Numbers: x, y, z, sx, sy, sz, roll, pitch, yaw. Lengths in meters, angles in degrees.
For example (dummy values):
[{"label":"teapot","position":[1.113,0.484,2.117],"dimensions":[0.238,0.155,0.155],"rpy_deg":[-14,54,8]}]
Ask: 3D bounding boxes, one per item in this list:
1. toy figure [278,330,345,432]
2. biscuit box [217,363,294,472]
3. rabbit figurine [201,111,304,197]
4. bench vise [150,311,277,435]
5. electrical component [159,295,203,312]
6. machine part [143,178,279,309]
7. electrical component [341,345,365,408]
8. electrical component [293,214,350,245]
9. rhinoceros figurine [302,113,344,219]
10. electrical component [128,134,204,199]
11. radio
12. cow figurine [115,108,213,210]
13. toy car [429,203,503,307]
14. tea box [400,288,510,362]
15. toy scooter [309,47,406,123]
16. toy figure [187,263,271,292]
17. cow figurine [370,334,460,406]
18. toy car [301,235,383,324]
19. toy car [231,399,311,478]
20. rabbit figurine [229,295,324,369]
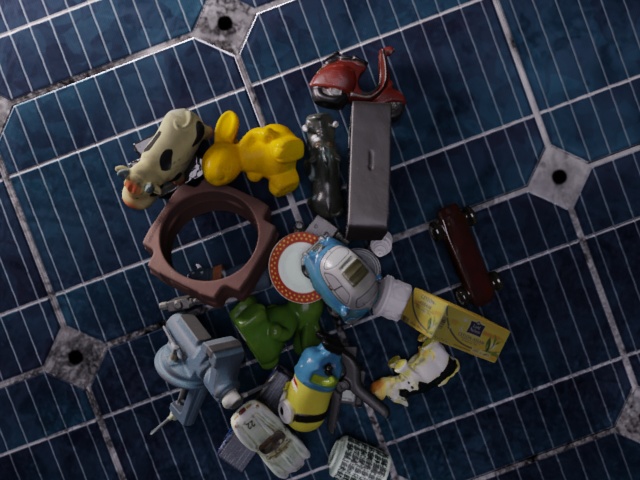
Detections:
[{"label":"toy figure","position":[-0.010,0.250,0.933],"dimensions":[0.089,0.082,0.180],"rpy_deg":[28,101,4]},{"label":"biscuit box","position":[-0.113,0.335,1.018],"dimensions":[0.063,0.059,0.202],"rpy_deg":[36,91,-3]},{"label":"rabbit figurine","position":[-0.133,-0.155,0.958],"dimensions":[0.173,0.121,0.162],"rpy_deg":[-22,64,-23]},{"label":"bench vise","position":[-0.220,0.255,0.974],"dimensions":[0.224,0.129,0.240],"rpy_deg":[36,117,23]},{"label":"electrical component","position":[-0.260,0.119,1.010],"dimensions":[0.094,0.063,0.021],"rpy_deg":[-11,92,1]},{"label":"machine part","position":[-0.191,0.006,0.962],"dimensions":[0.201,0.087,0.201],"rpy_deg":[24,70,9]},{"label":"electrical component","position":[0.048,0.256,1.022],"dimensions":[0.075,0.048,0.119],"rpy_deg":[1,91,0]},{"label":"electrical component","position":[-0.003,-0.005,1.016],"dimensions":[0.102,0.045,0.078],"rpy_deg":[43,93,-1]},{"label":"rhinoceros figurine","position":[0.004,-0.134,0.981],"dimensions":[0.073,0.112,0.190],"rpy_deg":[-5,100,2]},{"label":"electrical component","position":[-0.284,-0.142,1.007],"dimensions":[0.134,0.058,0.115],"rpy_deg":[-27,90,0]},{"label":"radio","position":[0.084,-0.115,0.951],"dimensions":[0.073,0.131,0.229],"rpy_deg":[4,78,1]},{"label":"cow figurine","position":[-0.268,-0.136,0.916],"dimensions":[0.085,0.127,0.195],"rpy_deg":[33,88,2]},{"label":"toy car","position":[0.273,0.029,1.013],"dimensions":[0.089,0.053,0.202],"rpy_deg":[-25,96,-4]},{"label":"tea box","position":[0.242,0.152,0.962],"dimensions":[0.169,0.098,0.068],"rpy_deg":[23,93,-31]},{"label":"toy scooter","position":[0.077,-0.300,0.995],"dimensions":[0.184,0.075,0.135],"rpy_deg":[12,91,-4]},{"label":"toy figure","position":[-0.170,0.074,1.009],"dimensions":[0.155,0.064,0.057],"rpy_deg":[-4,104,-1]},{"label":"cow figurine","position":[0.177,0.258,1.015],"dimensions":[0.167,0.068,0.098],"rpy_deg":[-41,97,2]},{"label":"toy car","position":[0.048,0.064,0.937],"dimensions":[0.109,0.103,0.161],"rpy_deg":[-41,99,-23]},{"label":"toy car","position":[-0.085,0.357,0.958],"dimensions":[0.073,0.056,0.201],"rpy_deg":[-39,122,-10]},{"label":"rabbit figurine","position":[-0.057,0.150,0.989],"dimensions":[0.170,0.121,0.159],"rpy_deg":[-33,95,-14]}]
